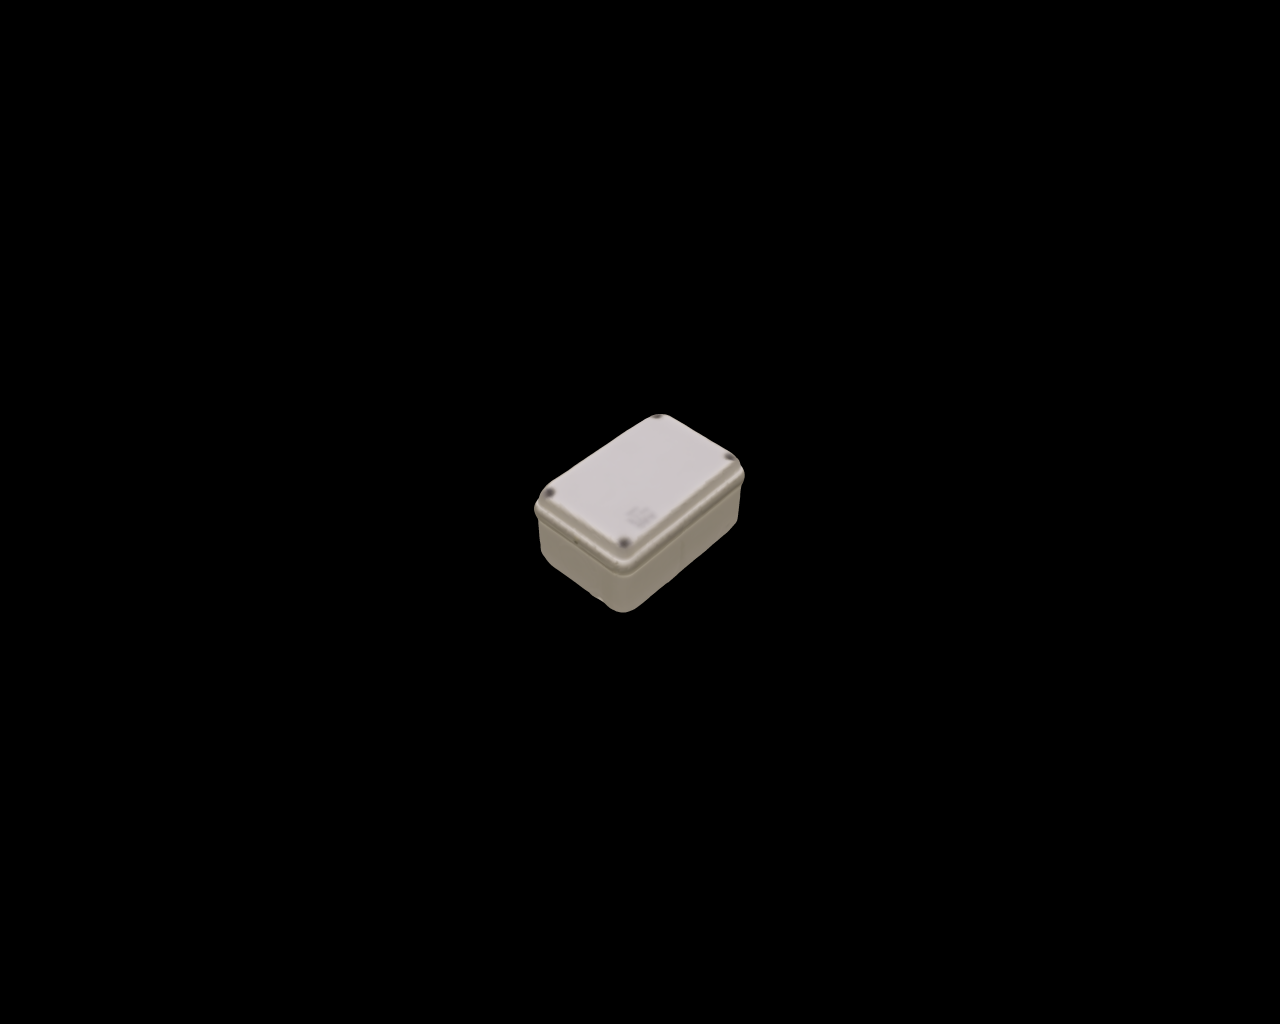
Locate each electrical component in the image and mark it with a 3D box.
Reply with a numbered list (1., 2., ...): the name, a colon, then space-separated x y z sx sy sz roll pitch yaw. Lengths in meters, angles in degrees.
1. electrical component: 0.001 -0.003 0.650 0.078 0.057 0.113 33 54 29
